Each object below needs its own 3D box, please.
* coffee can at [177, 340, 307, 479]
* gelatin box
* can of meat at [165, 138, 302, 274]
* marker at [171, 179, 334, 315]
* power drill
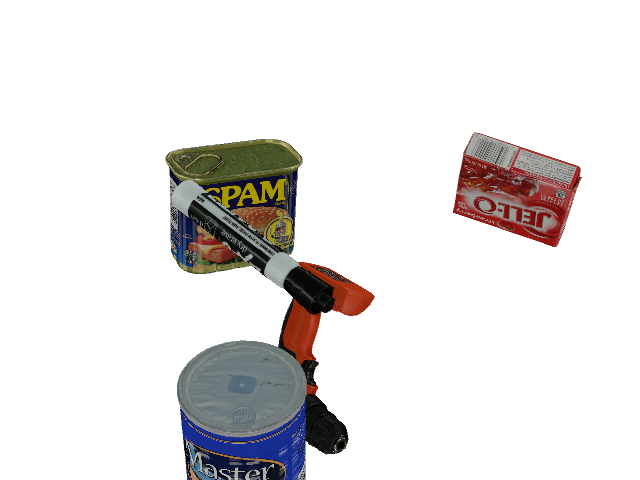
[{"bbox_3d":[-0.062,0.168,0.881,0.103,0.140,0.103,0,37,0],"label":"coffee can"},{"bbox_3d":[0.152,-0.038,0.834,0.089,0.030,0.073,21,-33,14],"label":"gelatin box"},{"bbox_3d":[-0.068,-0.026,0.832,0.102,0.084,0.057,-9,31,-22],"label":"can of meat"},{"bbox_3d":[-0.038,0.004,0.597,0.121,0.020,0.020,36,19,28],"label":"marker"},{"bbox_3d":[-0.008,0.132,1.235,0.057,0.188,0.185,15,11,-45],"label":"power drill"}]
